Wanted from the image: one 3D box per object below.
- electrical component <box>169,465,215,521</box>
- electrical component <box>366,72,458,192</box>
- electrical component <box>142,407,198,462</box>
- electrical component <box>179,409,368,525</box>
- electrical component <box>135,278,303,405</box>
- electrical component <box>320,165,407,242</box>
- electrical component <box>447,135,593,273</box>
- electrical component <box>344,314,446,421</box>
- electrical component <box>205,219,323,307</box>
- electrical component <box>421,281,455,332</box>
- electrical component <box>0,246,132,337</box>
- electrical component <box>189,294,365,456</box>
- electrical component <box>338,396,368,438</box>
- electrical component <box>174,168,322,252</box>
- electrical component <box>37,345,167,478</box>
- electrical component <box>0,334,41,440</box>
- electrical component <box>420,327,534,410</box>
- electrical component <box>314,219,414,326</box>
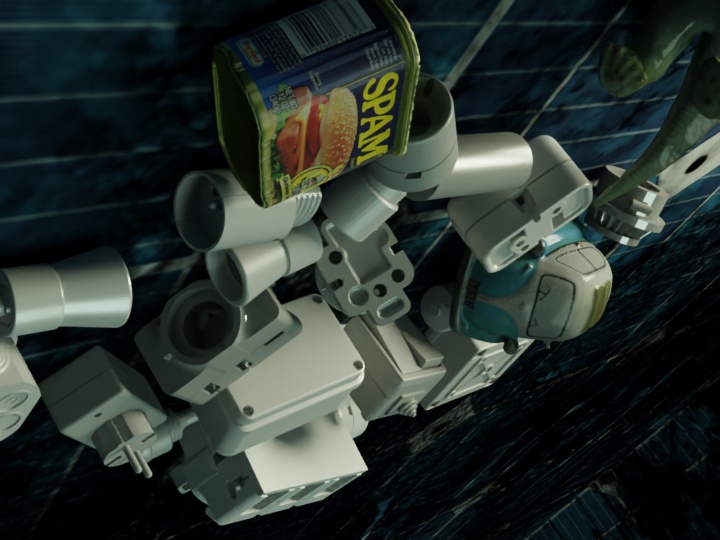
[{"bbox_3d":[-0.119,0.183,0.946,0.078,0.057,0.058,-31,158,-10],"label":"electrical component"},{"bbox_3d":[0.028,-0.080,0.613,0.055,0.055,0.047,-31,155,-10],"label":"electrical component"},{"bbox_3d":[-0.148,0.118,0.798,0.061,0.035,0.035,-23,156,-31],"label":"electrical component"},{"bbox_3d":[-0.074,0.149,0.889,0.062,0.089,0.150,-37,159,25],"label":"electrical component"},{"bbox_3d":[-0.092,0.039,0.691,0.089,0.050,0.056,-36,159,4],"label":"electrical component"},{"bbox_3d":[0.010,-0.052,0.662,0.078,0.040,0.040,-41,158,15],"label":"electrical component"},{"bbox_3d":[0.115,-0.051,0.790,0.095,0.059,0.053,-35,159,1],"label":"electrical component"},{"bbox_3d":[0.022,0.074,0.868,0.062,0.096,0.061,-5,142,-50],"label":"electrical component"},{"bbox_3d":[-0.056,-0.010,0.655,0.065,0.044,0.044,-27,158,-32],"label":"electrical component"},{"bbox_3d":[0.088,0.029,0.948,0.078,0.040,0.040,-12,149,-46],"label":"electrical component"},{"bbox_3d":[-0.157,0.013,0.555,0.065,0.044,0.044,-10,148,-39],"label":"electrical component"},{"bbox_3d":[-0.063,0.072,0.767,0.113,0.078,0.057,-19,157,-34],"label":"electrical component"},{"bbox_3d":[-0.025,0.134,0.987,0.047,0.055,0.055,-10,148,-54],"label":"electrical component"},{"bbox_3d":[-0.057,-0.036,0.593,0.081,0.043,0.043,-11,149,-46],"label":"electrical component"},{"bbox_3d":[-0.156,0.100,0.691,0.047,0.075,0.083,-34,159,-3],"label":"electrical component"},{"bbox_3d":[-0.211,0.060,0.559,0.080,0.051,0.080,-30,158,-13],"label":"electrical component"},{"bbox_3d":[0.109,0.076,1.055,0.109,0.056,0.108,-14,151,-42],"label":"electrical component"},{"bbox_3d":[0.000,0.000,0.719,0.058,0.078,0.057,-31,180,-9],"label":"electrical component"}]
